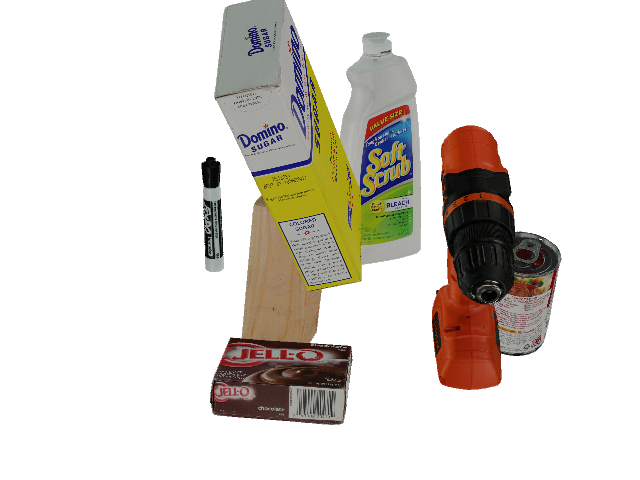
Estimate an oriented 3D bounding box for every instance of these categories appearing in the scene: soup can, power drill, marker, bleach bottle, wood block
[{"bbox_3d":[0.190,0.052,1.026,0.068,0.102,0.068,1,37,-1],"label":"soup can"},{"bbox_3d":[0.121,0.029,0.842,0.057,0.188,0.184,1,41,3],"label":"power drill"},{"bbox_3d":[-0.107,-0.026,1.058,0.020,0.121,0.020,0,27,0],"label":"marker"},{"bbox_3d":[0.059,-0.102,1.180,0.102,0.251,0.068,-10,24,-13],"label":"bleach bottle"},{"bbox_3d":[-0.047,0.041,1.458,0.090,0.206,0.090,11,22,10],"label":"wood block"}]

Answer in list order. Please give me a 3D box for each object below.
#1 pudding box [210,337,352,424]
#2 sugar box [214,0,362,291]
[{"bbox_3d":[-0.031,0.119,0.915,0.113,0.039,0.090,5,19,3],"label":"pudding box"},{"bbox_3d":[-0.015,-0.059,0.687,0.048,0.093,0.176,-10,-44,11],"label":"sugar box"}]
